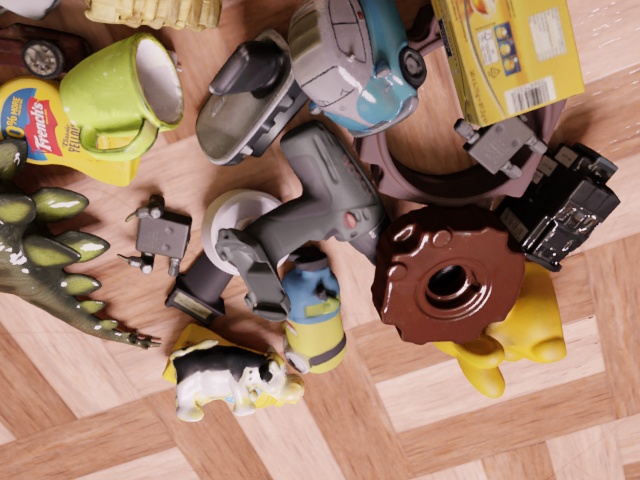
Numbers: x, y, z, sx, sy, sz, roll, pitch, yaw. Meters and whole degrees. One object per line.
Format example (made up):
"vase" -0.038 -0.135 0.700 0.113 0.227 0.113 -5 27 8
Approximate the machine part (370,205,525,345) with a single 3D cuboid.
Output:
"machine part" 0.144 0.044 0.610 0.179 0.056 0.179 -4 122 -7

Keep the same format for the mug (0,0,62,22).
"mug" -0.309 -0.260 0.520 0.107 0.081 0.109 37 122 -25

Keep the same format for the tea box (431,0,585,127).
"tea box" 0.159 -0.197 0.477 0.098 0.068 0.169 -17 104 7

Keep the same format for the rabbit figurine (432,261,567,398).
"rabbit figurine" 0.223 0.123 0.703 0.173 0.162 0.121 -2 131 19

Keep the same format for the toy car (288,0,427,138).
"toy car" 0.023 -0.180 0.502 0.109 0.103 0.161 -13 90 46

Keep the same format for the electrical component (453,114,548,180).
"electrical component" 0.184 -0.104 0.550 0.094 0.021 0.063 34 111 -17

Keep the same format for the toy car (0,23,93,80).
"toy car" -0.335 -0.199 0.542 0.202 0.089 0.053 7 116 -4

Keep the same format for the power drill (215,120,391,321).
"power drill" -0.001 -0.002 0.606 0.207 0.086 0.231 -40 114 -27

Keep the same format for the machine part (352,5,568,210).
"machine part" 0.149 -0.137 0.592 0.201 0.087 0.200 13 116 -7

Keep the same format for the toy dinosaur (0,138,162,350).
"toy dinosaur" -0.361 0.006 0.614 0.199 0.105 0.470 -14 135 13

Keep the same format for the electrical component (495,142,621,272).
"electrical component" 0.276 -0.046 0.625 0.058 0.115 0.134 25 115 -16

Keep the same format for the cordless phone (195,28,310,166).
"cordless phone" -0.082 -0.133 0.527 0.088 0.184 0.146 42 109 -6

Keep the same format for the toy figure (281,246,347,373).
"toy figure" -0.008 0.097 0.706 0.089 0.082 0.180 1 114 -1

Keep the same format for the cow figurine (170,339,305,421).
"cow figurine" -0.104 0.169 0.689 0.167 0.068 0.098 -5 96 -12

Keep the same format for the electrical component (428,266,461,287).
"electrical component" 0.158 0.042 0.688 0.048 0.075 0.119 1 112 -2

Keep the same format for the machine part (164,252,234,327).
"machine part" -0.142 0.051 0.703 0.084 0.039 0.139 32 113 -8

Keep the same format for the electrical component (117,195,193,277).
"electrical component" -0.203 -0.003 0.668 0.078 0.045 0.102 20 114 -10
